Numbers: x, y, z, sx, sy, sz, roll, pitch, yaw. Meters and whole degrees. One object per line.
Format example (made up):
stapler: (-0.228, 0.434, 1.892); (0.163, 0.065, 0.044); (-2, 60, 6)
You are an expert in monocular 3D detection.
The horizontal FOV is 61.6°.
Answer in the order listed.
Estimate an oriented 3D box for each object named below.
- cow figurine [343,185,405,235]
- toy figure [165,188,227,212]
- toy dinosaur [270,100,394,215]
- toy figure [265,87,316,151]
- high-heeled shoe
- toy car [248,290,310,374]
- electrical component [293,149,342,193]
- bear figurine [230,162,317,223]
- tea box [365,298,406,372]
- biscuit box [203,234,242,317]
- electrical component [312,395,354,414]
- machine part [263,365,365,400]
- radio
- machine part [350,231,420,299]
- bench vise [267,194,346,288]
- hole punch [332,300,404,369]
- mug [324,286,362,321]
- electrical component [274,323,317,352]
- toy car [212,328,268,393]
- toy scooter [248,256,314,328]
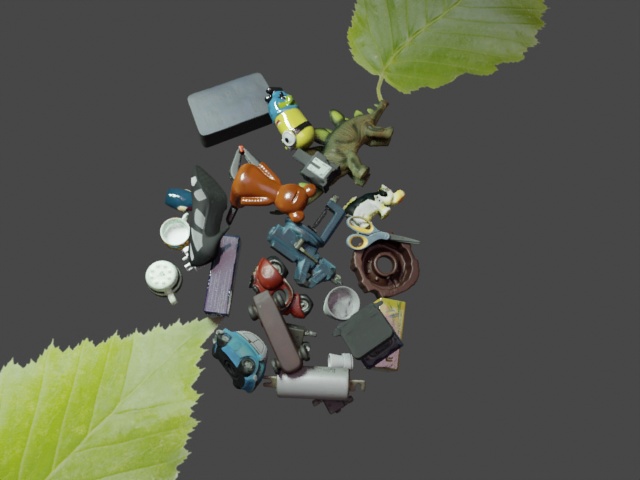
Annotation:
cow figurine: (0.143, -0.095, 1.432); (0.167, 0.068, 0.098); (-38, 78, -15)
toy figure: (-0.316, -0.095, 1.376); (0.154, 0.058, 0.064); (13, 81, -9)
toy dinosaur: (0.050, -0.222, 1.440); (0.199, 0.105, 0.471); (30, 68, 11)
toy figure: (-0.078, -0.313, 1.385); (0.089, 0.082, 0.180); (-26, 76, 5)
high-heeled shoe: (-0.298, -0.057, 1.323); (0.145, 0.086, 0.249); (-41, 57, 22)
toy car: (-0.098, 0.215, 1.256); (0.089, 0.053, 0.202); (-27, 77, -1)
electrical component: (-0.013, -0.181, 1.359); (0.119, 0.047, 0.075); (31, 79, 16)
bear figurine: (-0.117, -0.115, 1.334); (0.196, 0.132, 0.120); (21, 79, -5)
tea box: (0.159, 0.235, 1.324); (0.068, 0.098, 0.169); (10, 72, -5)
biscuit box: (-0.240, 0.086, 1.333); (0.063, 0.059, 0.202); (8, 74, -3)
electrical component: (0.030, 0.388, 1.304); (0.094, 0.021, 0.063); (-26, 80, -14)
machine part: (-0.015, 0.336, 1.269); (0.243, 0.079, 0.079); (1, 74, 5)
radio: (-0.235, -0.354, 1.451); (0.230, 0.073, 0.131); (-23, 78, -15)
machine part: (0.167, 0.067, 1.395); (0.179, 0.056, 0.179); (2, 75, -8)
bench vise: (-0.005, -0.003, 1.361); (0.224, 0.129, 0.240); (35, 77, 0)
hole punch: (0.118, 0.222, 1.242); (0.142, 0.092, 0.116); (-37, 46, 6)
mug: (0.058, 0.165, 1.326); (0.109, 0.107, 0.081); (21, 75, -7)
electrical component: (-0.066, 0.248, 1.309); (0.102, 0.045, 0.078); (17, 107, -6)
toy car: (-0.180, 0.273, 1.276); (0.103, 0.109, 0.162); (-29, 67, -37)
toy scooter: (-0.116, 0.137, 1.330); (0.135, 0.075, 0.184); (-37, 87, -13)
